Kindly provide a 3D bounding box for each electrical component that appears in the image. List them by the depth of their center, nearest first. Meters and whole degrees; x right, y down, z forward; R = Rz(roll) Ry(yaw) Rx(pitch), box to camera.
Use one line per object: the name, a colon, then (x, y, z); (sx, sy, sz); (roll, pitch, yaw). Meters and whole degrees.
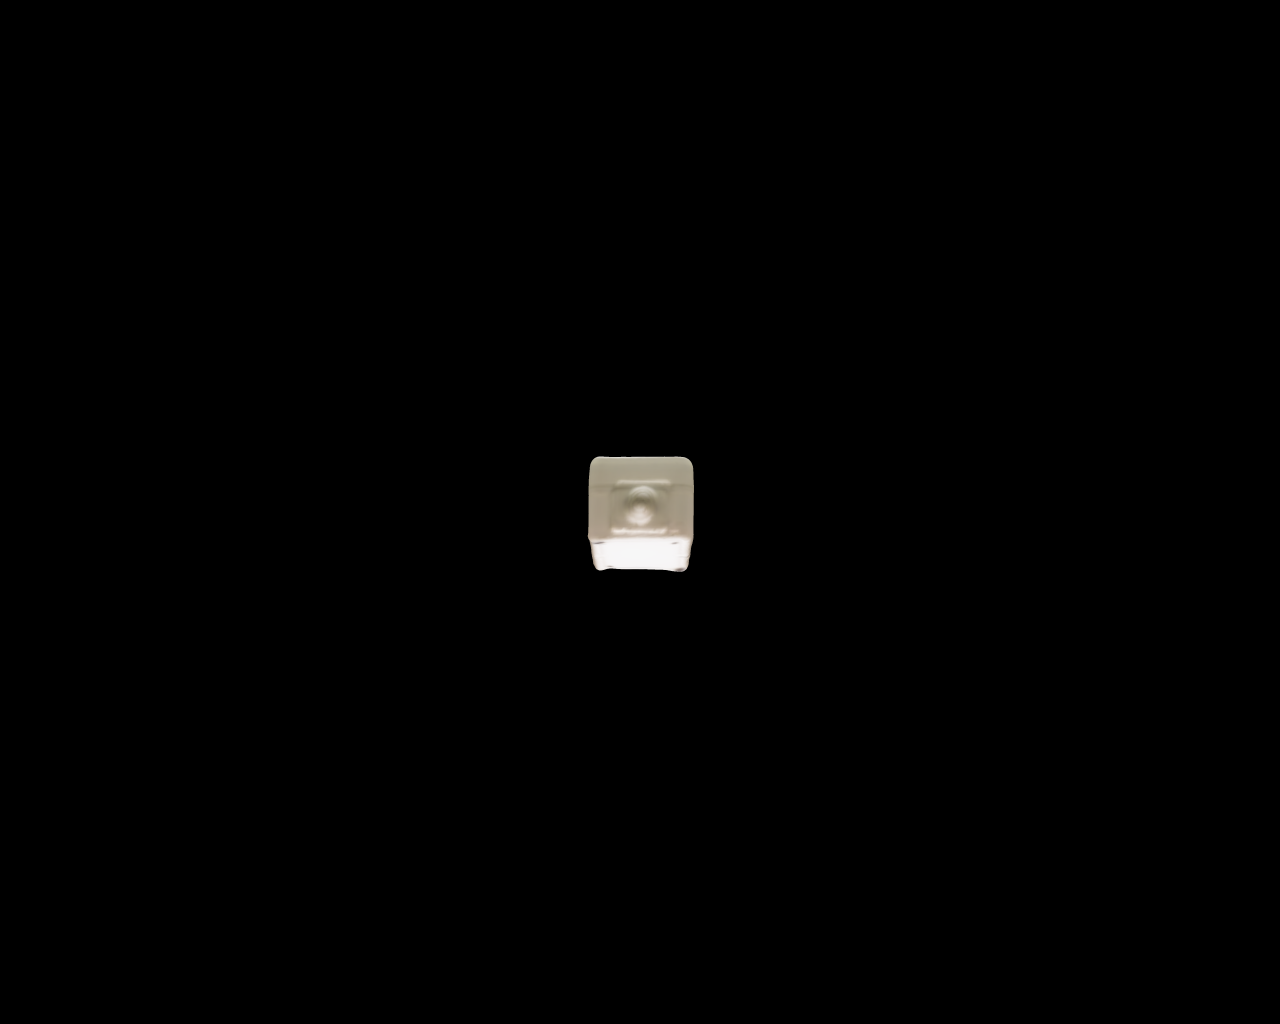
electrical component: (0.001, -0.003, 0.650); (0.062, 0.061, 0.096); (0, -17, 0)
